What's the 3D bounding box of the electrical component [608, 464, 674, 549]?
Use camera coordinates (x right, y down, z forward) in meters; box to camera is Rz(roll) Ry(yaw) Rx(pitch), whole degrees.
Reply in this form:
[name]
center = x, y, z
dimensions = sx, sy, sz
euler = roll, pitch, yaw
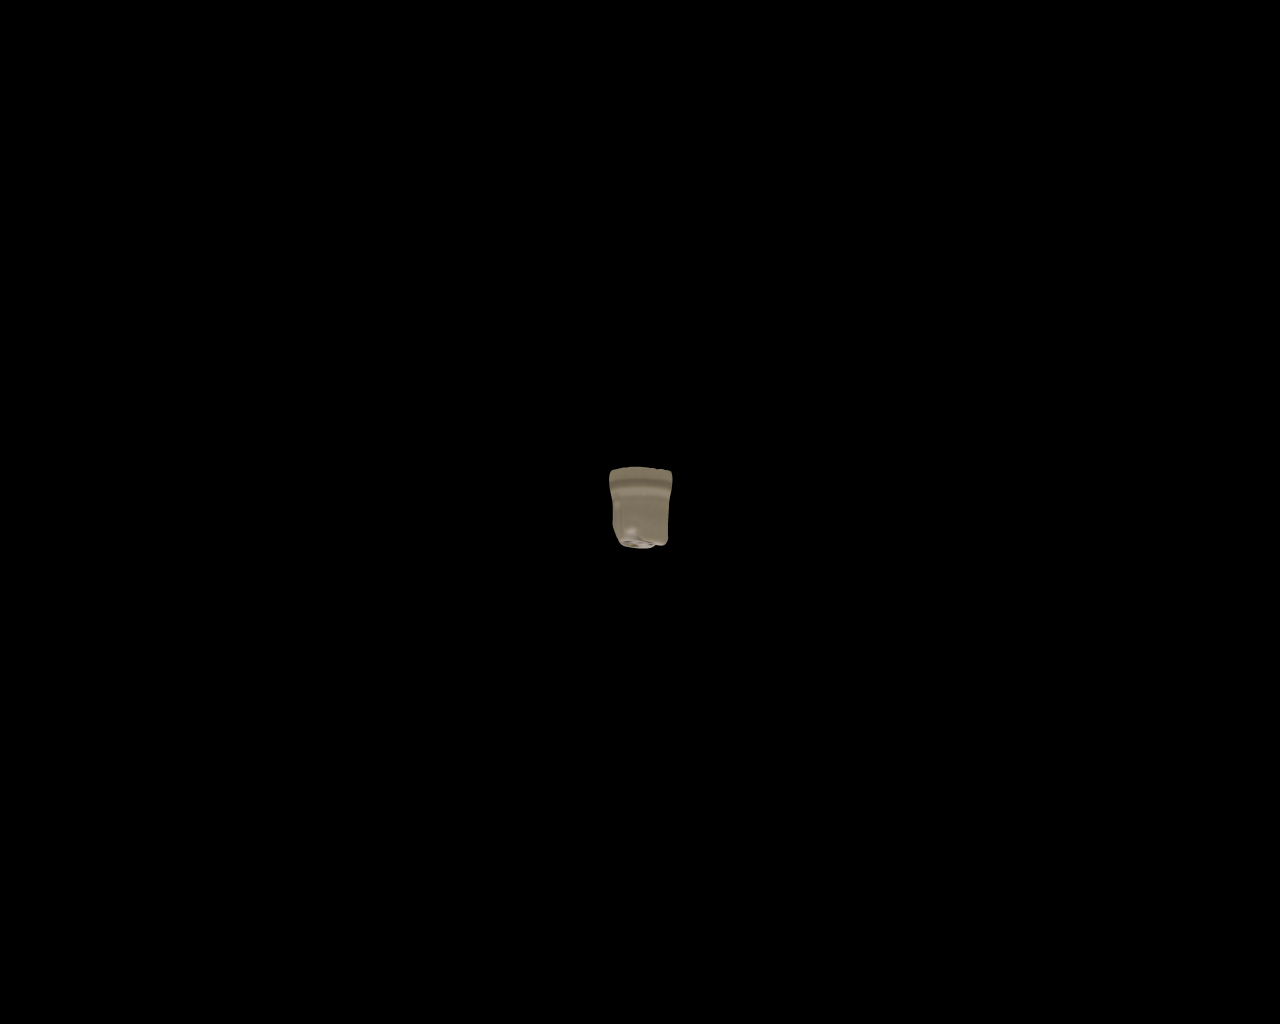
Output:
[electrical component]
center = 0.001, -0.003, 0.650
dimensions = 0.040, 0.046, 0.040
euler = 0, -9, 0
